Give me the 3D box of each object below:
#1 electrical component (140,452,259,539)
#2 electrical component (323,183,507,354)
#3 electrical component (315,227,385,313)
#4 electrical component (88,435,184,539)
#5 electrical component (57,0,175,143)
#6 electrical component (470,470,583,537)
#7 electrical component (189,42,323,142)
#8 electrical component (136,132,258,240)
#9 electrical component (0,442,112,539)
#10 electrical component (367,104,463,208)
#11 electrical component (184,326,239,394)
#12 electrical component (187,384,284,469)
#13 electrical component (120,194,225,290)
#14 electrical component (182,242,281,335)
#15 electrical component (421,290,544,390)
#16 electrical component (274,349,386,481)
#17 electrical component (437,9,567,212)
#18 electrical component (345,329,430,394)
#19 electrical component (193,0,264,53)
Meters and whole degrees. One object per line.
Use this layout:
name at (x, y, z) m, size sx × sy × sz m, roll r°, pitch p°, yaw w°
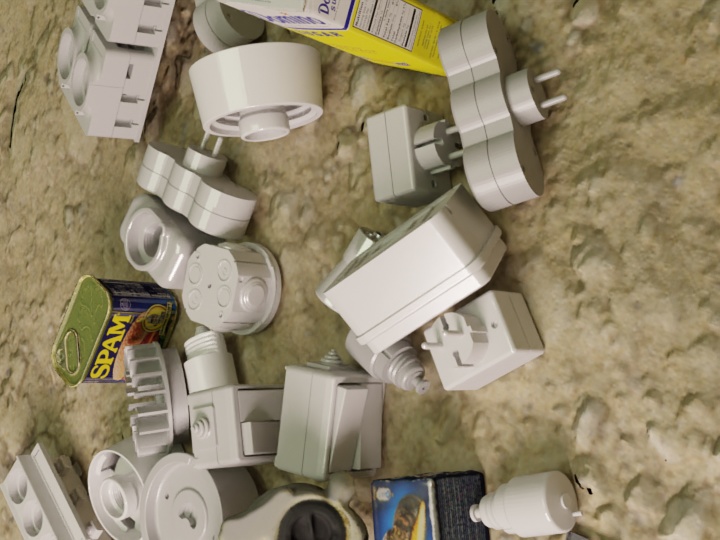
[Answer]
electrical component at (-0.130, 0.208, 0.914) m, size 0.108 × 0.060 × 0.108 m, roll -5°, pitch 83°, yaw 41°
electrical component at (0.040, 0.000, 0.756) m, size 0.113 × 0.078 × 0.057 m, roll -35°, pitch 97°, yaw 28°
electrical component at (0.000, 0.000, 0.831) m, size 0.044 × 0.044 × 0.065 m, roll 42°, pitch 109°, yaw 36°
electrical component at (-0.203, 0.200, 0.994) m, size 0.099 × 0.064 × 0.099 m, roll 11°, pitch 107°, yaw 39°
electrical component at (-0.231, -0.229, 1.009) m, size 0.105 × 0.060 × 0.186 m, roll 53°, pitch 132°, yaw 44°
electrical component at (0.108, 0.158, 0.718) m, size 0.078 × 0.040 × 0.040 m, roll -19°, pitch 73°, yaw 39°
electrical component at (-0.081, -0.138, 0.875) m, size 0.108 × 0.108 × 0.060 m, roll -14°, pitch 83°, yaw 40°
electrical component at (-0.141, -0.088, 0.957) m, size 0.138 × 0.052 × 0.073 m, roll 34°, pitch 108°, yaw 39°
electrical component at (-0.297, 0.241, 1.058) m, size 0.121 × 0.063 × 0.078 m, roll 51°, pitch 118°, yaw 32°
electrical component at (0.051, -0.087, 0.789) m, size 0.077 × 0.047 × 0.065 m, roll -14°, pitch 78°, yaw 40°
electrical component at (-0.131, 0.088, 0.937) m, size 0.043 × 0.043 × 0.081 m, roll -28°, pitch 68°, yaw 37°
electrical component at (-0.092, 0.124, 0.863) m, size 0.061 × 0.096 × 0.061 m, roll -16°, pitch 75°, yaw 39°
electrical component at (-0.173, -0.026, 0.975) m, size 0.095 × 0.059 × 0.053 m, roll 44°, pitch 114°, yaw 35°
electrical component at (-0.110, 0.015, 0.920) m, size 0.080 × 0.051 × 0.080 m, roll -5°, pitch 83°, yaw 41°
electrical component at (0.073, 0.048, 0.736) m, size 0.066 × 0.077 × 0.047 m, roll -35°, pitch 64°, yaw 34°
electrical component at (-0.019, 0.109, 0.822) m, size 0.061 × 0.062 × 0.096 m, roll 6°, pitch 90°, yaw 42°
electrical component at (0.106, -0.115, 0.739) m, size 0.074 × 0.052 × 0.138 m, roll -18°, pitch 75°, yaw 26°
electrical component at (0.023, 0.065, 0.804) m, size 0.078 × 0.040 × 0.040 m, roll 41°, pitch 113°, yaw 37°
electrical component at (-0.112, -0.265, 0.948) m, size 0.074 × 0.052 × 0.138 m, roll -23°, pitch 71°, yaw 38°
